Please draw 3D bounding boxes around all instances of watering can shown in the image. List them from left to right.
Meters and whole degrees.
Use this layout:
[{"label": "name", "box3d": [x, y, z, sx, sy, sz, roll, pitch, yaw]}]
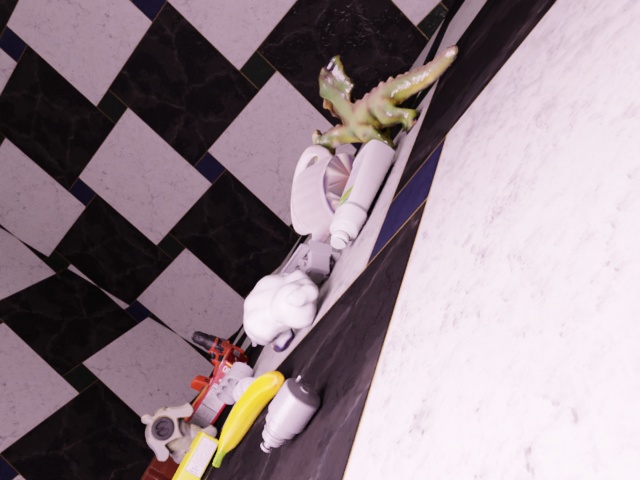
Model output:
[{"label": "watering can", "box3d": [0.004, -0.058, 1.158, 0.222, 0.104, 0.352, -19, 67, 52]}]

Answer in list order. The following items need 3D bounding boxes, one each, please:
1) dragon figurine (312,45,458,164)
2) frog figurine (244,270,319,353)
[{"label": "dragon figurine", "box3d": [0.100, -0.312, 1.144, 0.401, 0.243, 0.125, -57, -2, 38]}, {"label": "frog figurine", "box3d": [-0.065, 0.106, 0.843, 0.139, 0.124, 0.157, -39, -14, -17]}]
